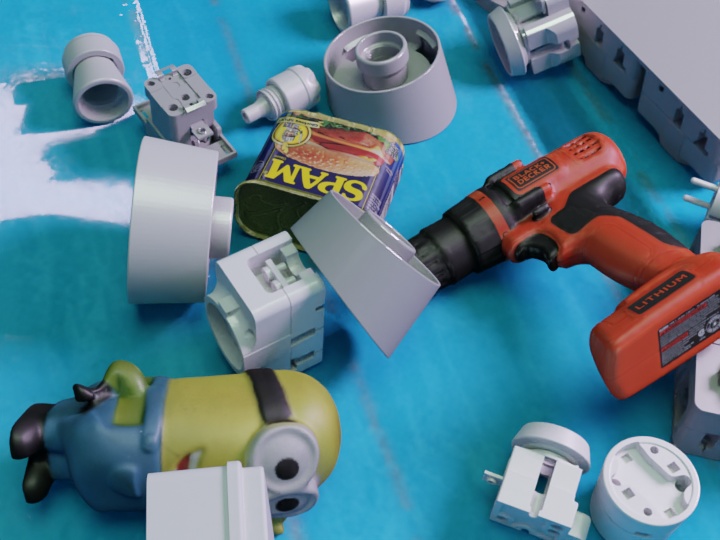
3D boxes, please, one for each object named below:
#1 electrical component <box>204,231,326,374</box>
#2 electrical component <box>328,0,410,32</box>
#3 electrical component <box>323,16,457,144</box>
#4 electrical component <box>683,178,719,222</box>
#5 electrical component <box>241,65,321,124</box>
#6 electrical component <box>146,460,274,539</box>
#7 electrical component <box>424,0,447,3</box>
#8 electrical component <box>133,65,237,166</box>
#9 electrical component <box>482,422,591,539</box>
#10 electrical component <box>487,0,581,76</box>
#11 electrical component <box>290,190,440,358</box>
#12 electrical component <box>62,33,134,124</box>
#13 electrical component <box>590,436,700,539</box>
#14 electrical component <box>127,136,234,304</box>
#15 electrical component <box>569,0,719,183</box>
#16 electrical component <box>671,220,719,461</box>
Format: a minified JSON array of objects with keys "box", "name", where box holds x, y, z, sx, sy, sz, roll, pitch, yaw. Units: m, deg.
[{"box":[-0.059,0.029,0.661,0.056,0.089,0.050,-26,59,-21],"name":"electrical component"},{"box":[0.007,-0.221,0.880,0.055,0.045,0.045,-19,57,-18],"name":"electrical component"},{"box":[0.022,-0.147,0.829,0.099,0.064,0.099,-6,50,8],"name":"electrical component"},{"box":[0.266,-0.044,0.754,0.077,0.065,0.047,22,55,12],"name":"electrical component"},{"box":[-0.062,-0.129,0.813,0.061,0.035,0.035,-31,62,-21],"name":"electrical component"},{"box":[-0.073,0.156,0.552,0.057,0.113,0.078,-5,54,-4],"name":"electrical component"},{"box":[0.065,-0.253,0.885,0.043,0.081,0.043,2,56,-4],"name":"electrical component"},{"box":[-0.127,-0.109,0.776,0.042,0.063,0.081,-28,59,-24],"name":"electrical component"},{"box":[0.107,0.123,0.632,0.066,0.048,0.055,19,62,10],"name":"electrical component"},{"box":[0.136,-0.188,0.850,0.057,0.078,0.058,-22,57,3],"name":"electrical component"},{"box":[0.000,0.000,0.663,0.064,0.099,0.099,-49,65,7],"name":"electrical component"},{"box":[-0.198,-0.144,0.808,0.045,0.045,0.055,-14,55,-14],"name":"electrical component"},{"box":[0.164,0.132,0.627,0.055,0.047,0.055,2,54,-3],"name":"electrical component"},{"box":[-0.113,-0.029,0.693,0.060,0.108,0.108,5,53,-7],"name":"electrical component"},{"box":[0.256,-0.164,0.835,0.105,0.060,0.186,-28,60,-12],"name":"electrical component"},{"box":[0.255,0.046,0.689,0.089,0.061,0.150,12,54,5],"name":"electrical component"}]
